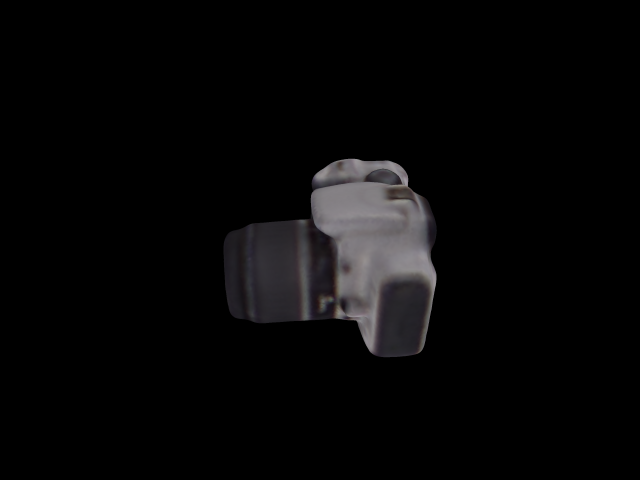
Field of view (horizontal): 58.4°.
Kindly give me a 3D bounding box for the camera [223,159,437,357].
[{"bbox_3d":[0.004,0.001,0.400,0.137,0.101,0.143,-4,39,-4],"label":"camera"}]
